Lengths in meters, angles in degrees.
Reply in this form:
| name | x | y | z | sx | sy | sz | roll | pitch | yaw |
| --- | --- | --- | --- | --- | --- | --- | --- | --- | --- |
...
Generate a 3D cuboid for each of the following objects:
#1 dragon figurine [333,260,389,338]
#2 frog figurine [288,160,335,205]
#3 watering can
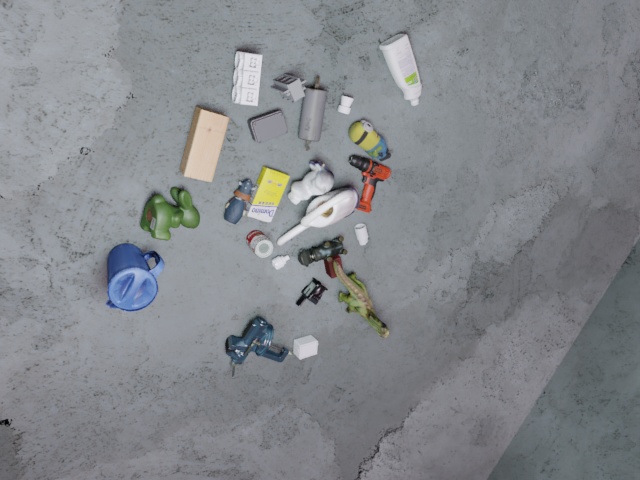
| name | x | y | z | sx | sy | sz | roll | pitch | yaw |
| --- | --- | --- | --- | --- | --- | --- | --- | --- | --- |
| dragon figurine | 0.174 | 0.246 | 1.919 | 0.123 | 0.246 | 0.402 | -43 | 141 | -8 |
| frog figurine | -0.028 | -0.180 | 1.746 | 0.121 | 0.138 | 0.160 | 32 | 85 | -37 |
| watering can | 0.005 | -0.090 | 1.791 | 0.342 | 0.104 | 0.227 | -35 | 174 | 40 |
